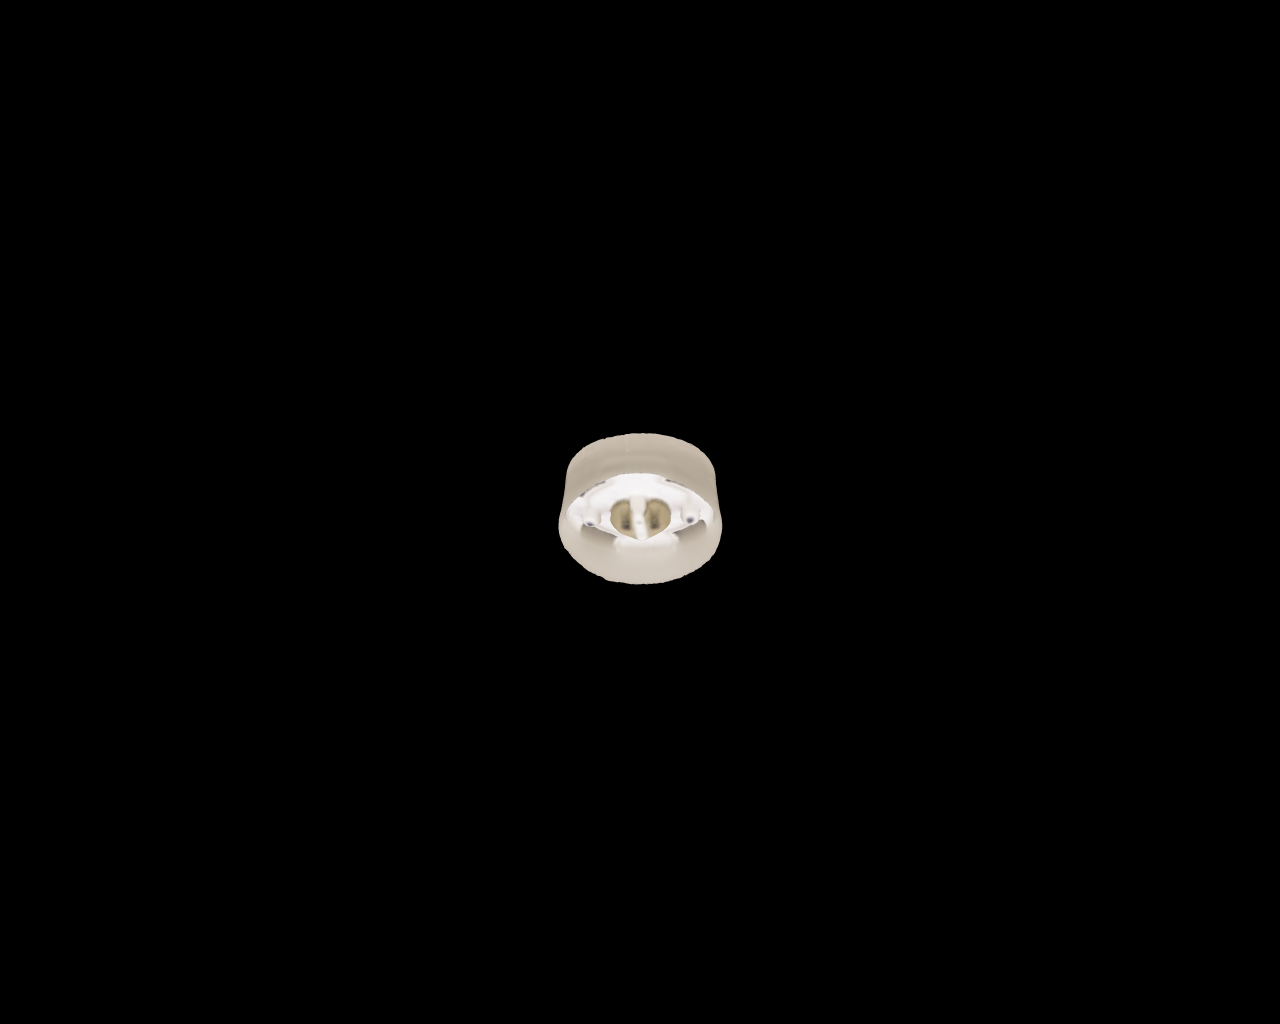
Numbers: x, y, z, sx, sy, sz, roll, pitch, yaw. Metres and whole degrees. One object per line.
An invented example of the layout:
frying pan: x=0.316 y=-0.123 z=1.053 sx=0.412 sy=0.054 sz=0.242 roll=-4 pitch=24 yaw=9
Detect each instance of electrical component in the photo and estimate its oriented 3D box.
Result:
electrical component: x=0.001 y=-0.003 z=0.650 sx=0.099 sy=0.064 sz=0.099 roll=0 pitch=-29 yaw=0
